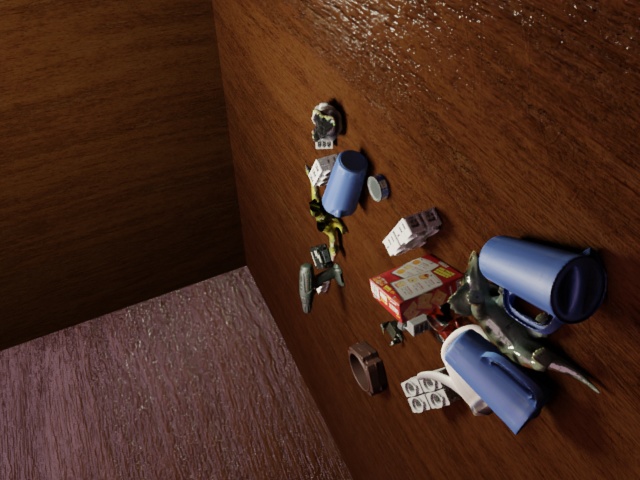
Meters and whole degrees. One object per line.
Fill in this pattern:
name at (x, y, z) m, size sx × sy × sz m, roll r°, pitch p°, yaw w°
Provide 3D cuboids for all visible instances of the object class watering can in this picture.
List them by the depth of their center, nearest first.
watering can at (0.406, 0.383, 1.435) m, size 0.228 × 0.104 × 0.340 m, roll 62°, pitch 143°, yaw 30°

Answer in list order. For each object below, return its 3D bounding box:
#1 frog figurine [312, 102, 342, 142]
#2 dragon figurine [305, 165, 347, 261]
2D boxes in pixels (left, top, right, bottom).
frog figurine at (0.027, -0.431, 1.859) m, size 0.162 × 0.122 × 0.135 m, roll -64°, pitch -43°, yaw -63°
dragon figurine at (0.007, -0.110, 2.193) m, size 0.241 × 0.122 × 0.412 m, roll 137°, pitch 115°, yaw -79°
